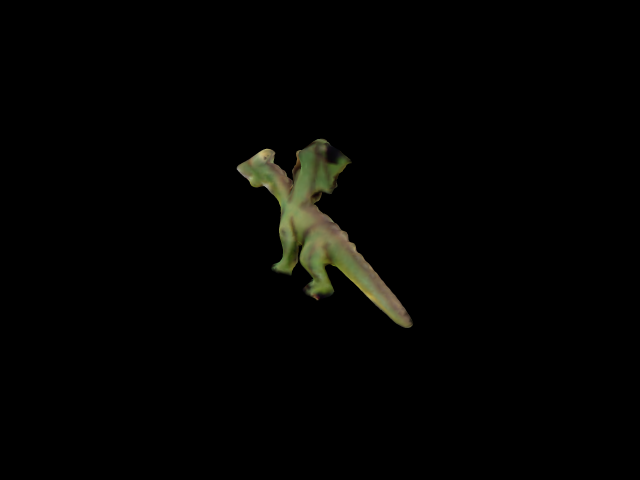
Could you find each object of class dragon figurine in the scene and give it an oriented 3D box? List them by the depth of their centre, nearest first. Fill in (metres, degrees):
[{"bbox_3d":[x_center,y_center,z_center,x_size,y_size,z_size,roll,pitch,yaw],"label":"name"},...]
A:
[{"bbox_3d":[0.003,-0.043,0.850,0.123,0.238,0.414,-26,39,-38],"label":"dragon figurine"}]
